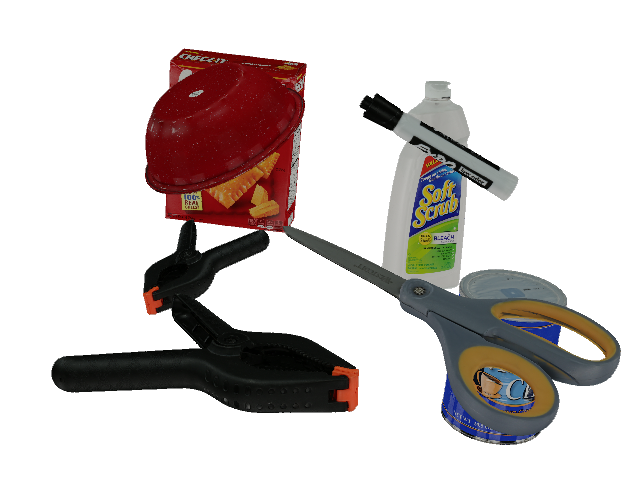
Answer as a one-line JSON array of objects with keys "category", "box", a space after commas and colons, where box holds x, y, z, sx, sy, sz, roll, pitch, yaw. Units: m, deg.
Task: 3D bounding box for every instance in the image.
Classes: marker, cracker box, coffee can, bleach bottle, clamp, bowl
[{"category": "marker", "box": [0.081, -0.066, 0.737, 0.121, 0.020, 0.020, 30, -3, -5]}, {"category": "cracker box", "box": [-0.110, -0.125, 1.363, 0.164, 0.214, 0.072, 8, 24, 6]}, {"category": "coffee can", "box": [0.178, 0.112, 1.044, 0.103, 0.140, 0.103, 5, 23, -2]}, {"category": "bleach bottle", "box": [0.127, -0.066, 1.292, 0.102, 0.251, 0.068, -4, 18, -17]}, {"category": "clamp", "box": [-0.137, 0.028, 1.220, 0.120, 0.039, 0.171, -2, 33, 25]}, {"category": "clamp", "box": [-0.066, 0.085, 0.786, 0.210, 0.036, 0.164, 7, 20, 18]}, {"category": "bowl", "box": [-0.098, -0.111, 0.957, 0.162, 0.055, 0.162, -20, 32, 13]}]

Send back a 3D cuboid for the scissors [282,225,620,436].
[{"category": "scissors", "box": [0.051, 0.044, 0.556, 0.202, 0.016, 0.096, 15, 42, 20]}]
